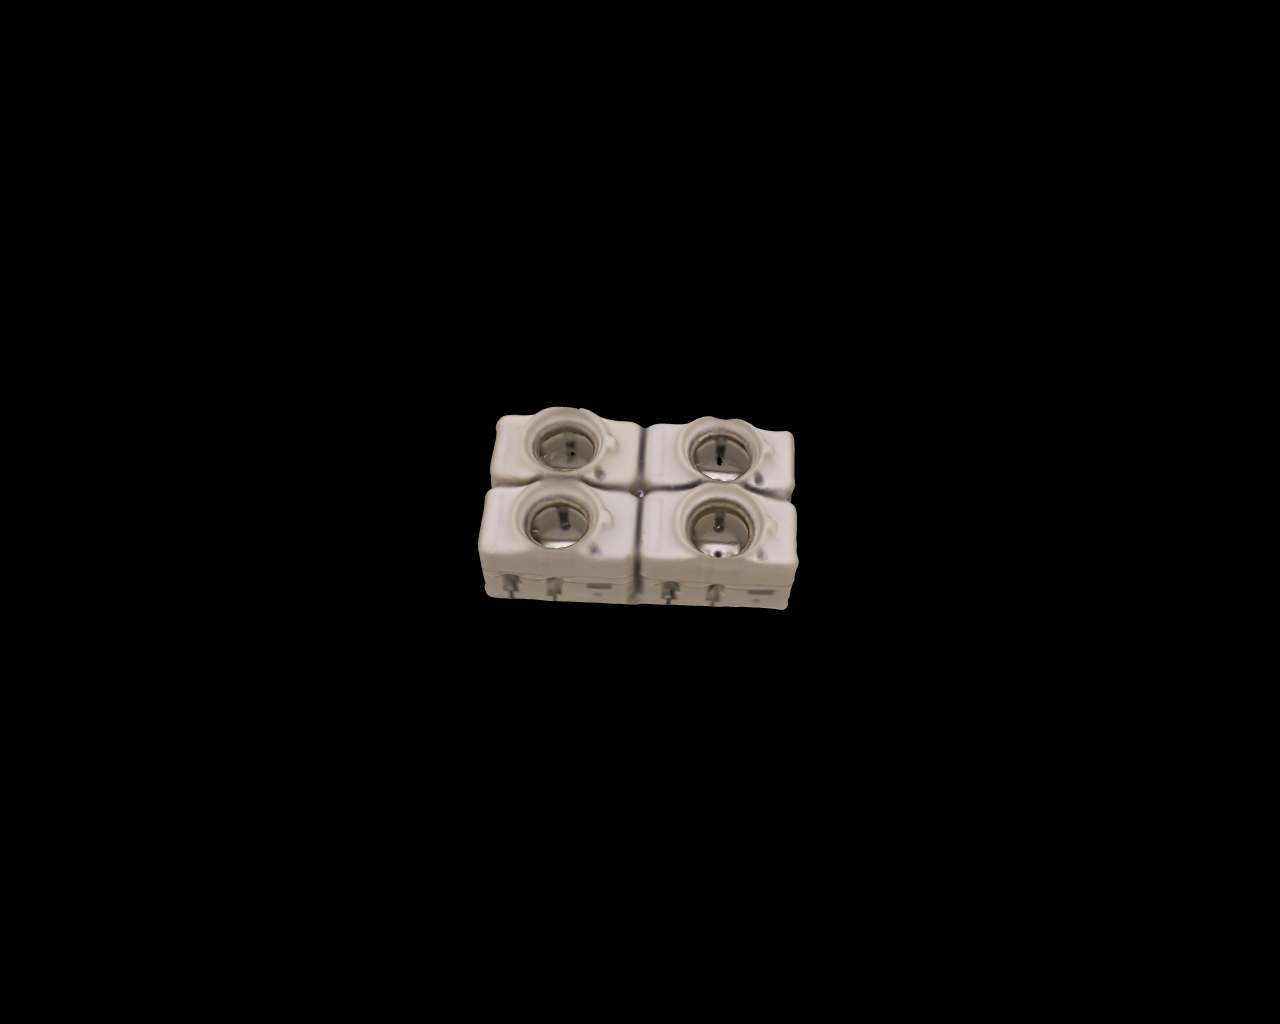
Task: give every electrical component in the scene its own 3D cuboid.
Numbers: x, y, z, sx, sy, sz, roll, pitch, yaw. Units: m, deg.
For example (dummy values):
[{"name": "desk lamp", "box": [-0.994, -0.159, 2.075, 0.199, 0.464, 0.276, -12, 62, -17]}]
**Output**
[{"name": "electrical component", "box": [0.001, -0.003, 0.650, 0.186, 0.105, 0.060, 3, -34, 2]}]
